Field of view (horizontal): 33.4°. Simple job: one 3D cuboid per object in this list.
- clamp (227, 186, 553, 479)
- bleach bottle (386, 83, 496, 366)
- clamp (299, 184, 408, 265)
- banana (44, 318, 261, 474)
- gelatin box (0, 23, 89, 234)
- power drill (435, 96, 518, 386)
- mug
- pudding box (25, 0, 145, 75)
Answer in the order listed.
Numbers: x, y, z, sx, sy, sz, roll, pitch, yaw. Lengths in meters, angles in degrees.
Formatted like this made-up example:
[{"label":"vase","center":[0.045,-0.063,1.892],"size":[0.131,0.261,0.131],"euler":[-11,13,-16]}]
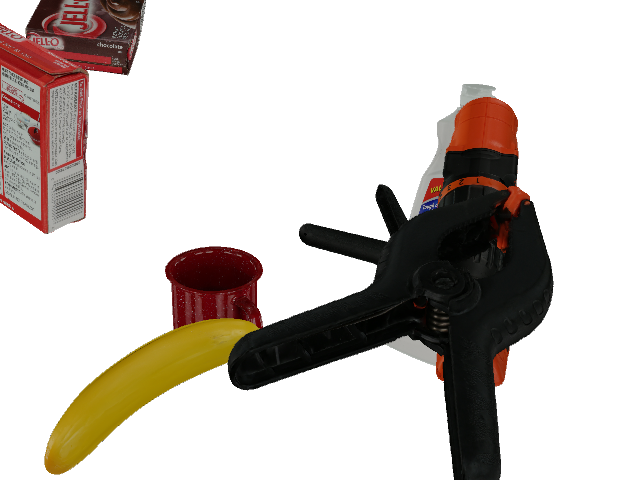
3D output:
[{"label":"clamp","center":[0.058,0.038,0.462],"size":[0.120,0.039,0.171],"euler":[36,55,23]},{"label":"bleach bottle","center":[0.119,-0.015,0.959],"size":[0.103,0.251,0.067],"euler":[20,22,40]},{"label":"clamp","center":[0.088,0.017,1.244],"size":[0.164,0.036,0.210],"euler":[-22,52,-39]},{"label":"banana","center":[-0.121,0.105,0.765],"size":[0.198,0.069,0.037],"euler":[-28,39,-2]},{"label":"gelatin box","center":[-0.154,-0.059,0.553],"size":[0.073,0.089,0.030],"euler":[30,38,29]},{"label":"power drill","center":[0.111,0.019,0.759],"size":[0.057,0.188,0.184],"euler":[6,45,11]},{"label":"mug","center":[-0.094,0.067,1.027],"size":[0.093,0.081,0.117],"euler":[-22,35,-38]},{"label":"pudding box","center":[-0.207,-0.192,0.955],"size":[0.090,0.039,0.113],"euler":[7,34,-5]}]
